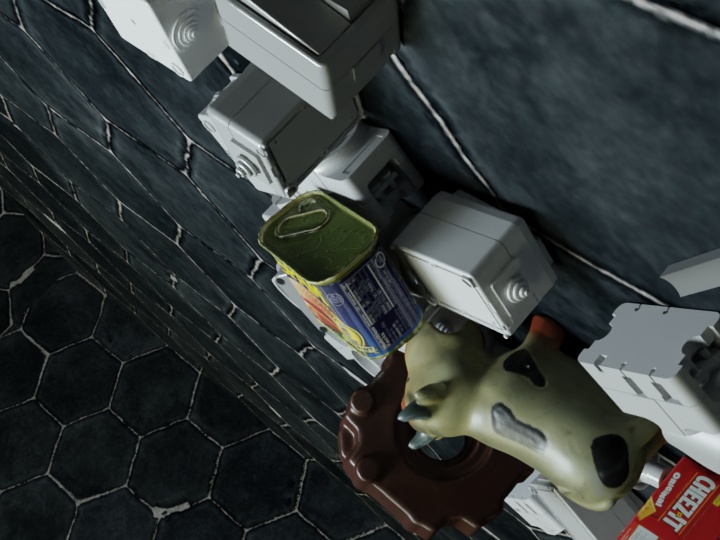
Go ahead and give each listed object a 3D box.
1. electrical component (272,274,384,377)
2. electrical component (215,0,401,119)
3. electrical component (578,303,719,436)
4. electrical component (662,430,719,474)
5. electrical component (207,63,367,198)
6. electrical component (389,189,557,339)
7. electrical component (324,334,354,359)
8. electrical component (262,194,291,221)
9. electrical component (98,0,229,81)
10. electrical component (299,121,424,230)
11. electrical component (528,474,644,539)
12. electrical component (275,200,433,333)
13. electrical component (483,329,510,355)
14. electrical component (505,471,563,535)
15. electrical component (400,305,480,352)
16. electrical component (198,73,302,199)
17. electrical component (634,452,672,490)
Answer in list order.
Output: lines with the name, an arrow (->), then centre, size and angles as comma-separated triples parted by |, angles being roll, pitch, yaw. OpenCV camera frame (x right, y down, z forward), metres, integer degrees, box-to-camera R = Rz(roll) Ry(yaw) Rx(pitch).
electrical component -> -0.008, 0.036, 1.041 | 0.150, 0.061, 0.089 | 43, 166, -2
electrical component -> -0.033, -0.141, 0.584 | 0.096, 0.061, 0.061 | 37, 165, 17
electrical component -> 0.182, 0.058, 0.627 | 0.055, 0.050, 0.089 | 47, 165, -18
electrical component -> 0.234, 0.110, 0.654 | 0.077, 0.043, 0.079 | 22, 156, 54
electrical component -> -0.053, -0.098, 0.692 | 0.061, 0.096, 0.061 | 35, 164, 28
electrical component -> 0.079, -0.006, 0.687 | 0.096, 0.061, 0.061 | 25, 158, 49
electrical component -> -0.015, 0.051, 1.132 | 0.076, 0.047, 0.083 | 43, 166, -6
electrical component -> -0.049, -0.056, 0.908 | 0.083, 0.047, 0.075 | 21, 154, 54
electrical component -> -0.144, -0.190, 0.759 | 0.100, 0.048, 0.099 | 35, 165, 29
electrical component -> -0.009, -0.071, 0.749 | 0.089, 0.050, 0.055 | 21, 155, 54
electrical component -> 0.206, 0.204, 0.987 | 0.096, 0.061, 0.062 | 50, 166, -2
electrical component -> 0.000, 0.000, 0.833 | 0.113, 0.057, 0.078 | -12, 130, 39
electrical component -> 0.100, 0.093, 0.890 | 0.051, 0.080, 0.080 | 35, 165, 4
electrical component -> 0.194, 0.237, 1.121 | 0.056, 0.050, 0.089 | 43, 166, -3
electrical component -> 0.052, 0.034, 0.876 | 0.061, 0.061, 0.096 | 50, 164, -30
electrical component -> -0.067, -0.100, 0.822 | 0.100, 0.048, 0.099 | 19, 152, 53
electrical component -> 0.211, 0.149, 0.832 | 0.062, 0.043, 0.043 | 23, 157, 48
